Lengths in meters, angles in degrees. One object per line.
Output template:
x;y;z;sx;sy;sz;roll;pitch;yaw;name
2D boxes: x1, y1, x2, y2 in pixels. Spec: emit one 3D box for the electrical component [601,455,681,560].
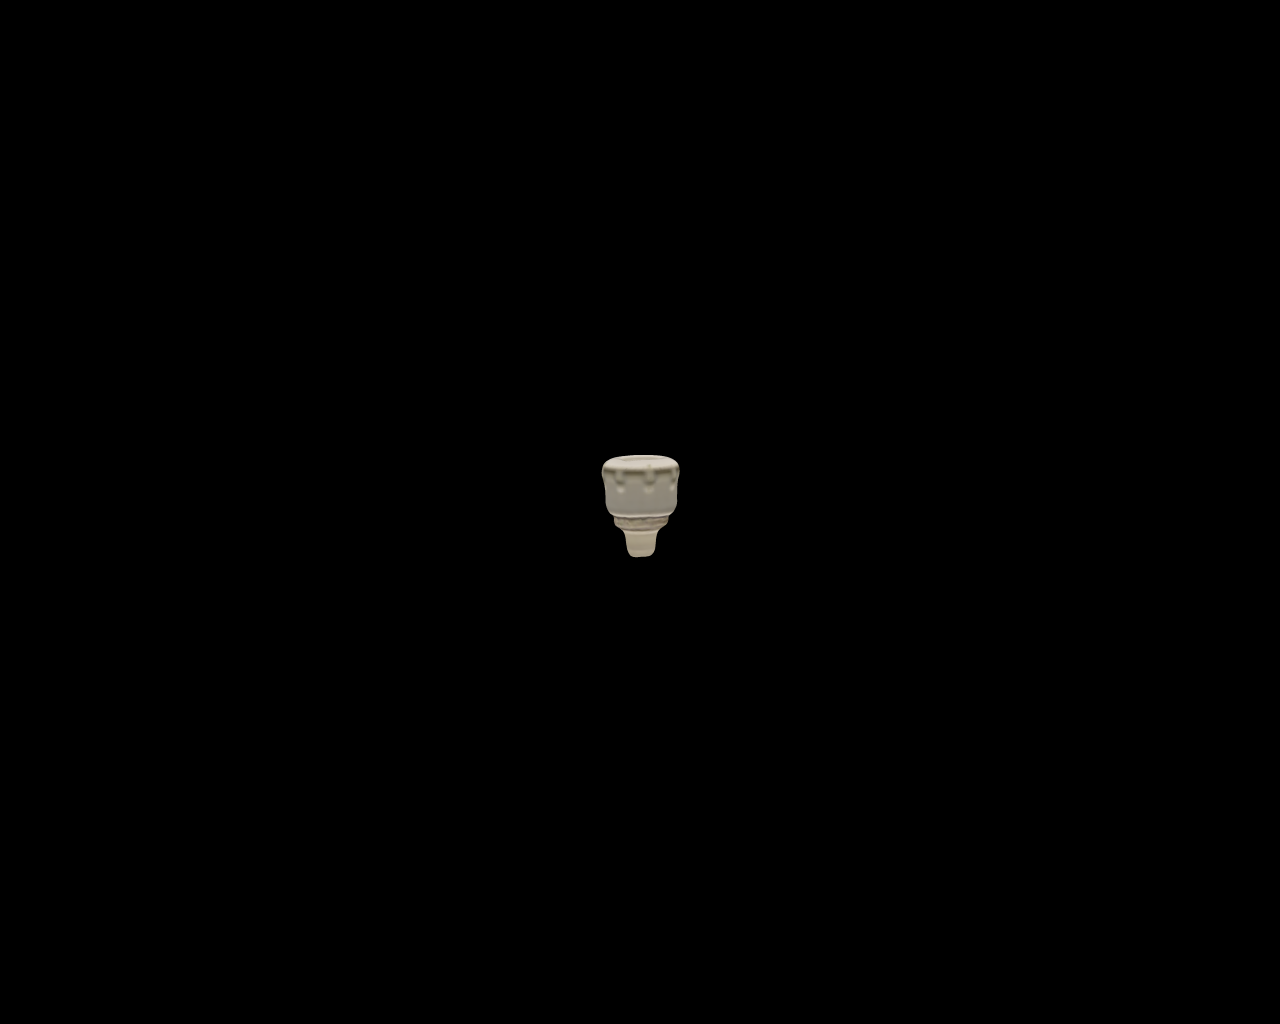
0.001;-0.003;0.650;0.048;0.062;0.048;0;9;0;electrical component
